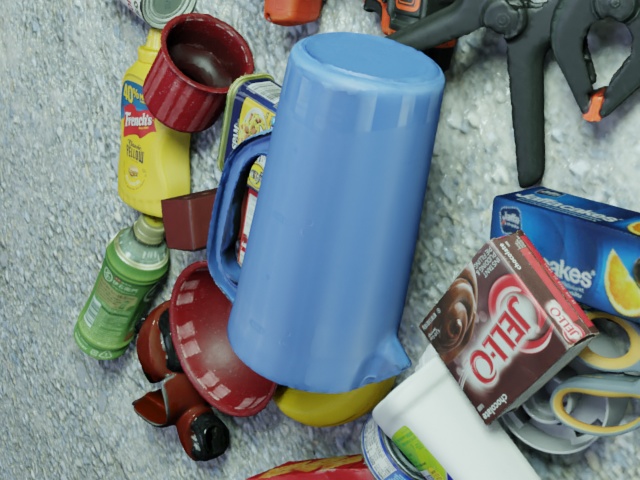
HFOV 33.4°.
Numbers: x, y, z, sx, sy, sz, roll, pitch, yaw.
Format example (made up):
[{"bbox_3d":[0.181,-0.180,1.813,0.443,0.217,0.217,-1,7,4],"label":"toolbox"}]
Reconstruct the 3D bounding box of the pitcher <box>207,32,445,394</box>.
[{"bbox_3d":[0.004,-0.024,0.777,0.145,0.149,0.243,-107,25,-59],"label":"pitcher"}]

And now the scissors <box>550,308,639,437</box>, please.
[{"bbox_3d":[0.242,0.082,0.689,0.202,0.016,0.096,-13,83,32],"label":"scissors"}]

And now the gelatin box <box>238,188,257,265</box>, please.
[{"bbox_3d":[-0.040,-0.001,1.019,0.073,0.030,0.089,33,124,38],"label":"gelatin box"}]

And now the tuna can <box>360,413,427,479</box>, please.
[{"bbox_3d":[0.078,0.170,0.883,0.034,0.085,0.086,-49,64,43],"label":"tuna can"}]

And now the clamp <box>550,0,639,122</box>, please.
[{"bbox_3d":[0.200,-0.159,0.675,0.120,0.039,0.171,9,120,28],"label":"clamp"}]

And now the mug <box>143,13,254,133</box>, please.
[{"bbox_3d":[-0.121,-0.167,1.032,0.082,0.093,0.117,131,147,-50],"label":"mug"}]

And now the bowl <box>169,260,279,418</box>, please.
[{"bbox_3d":[-0.080,0.092,1.064,0.162,0.055,0.162,16,114,41],"label":"bowl"}]

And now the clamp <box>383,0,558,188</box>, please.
[{"bbox_3d":[0.137,-0.147,0.744,0.164,0.036,0.210,39,121,2],"label":"clamp"}]

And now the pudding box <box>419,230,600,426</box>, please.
[{"bbox_3d":[0.127,0.062,0.736,0.090,0.039,0.114,57,144,22],"label":"pudding box"}]

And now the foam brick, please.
[{"bbox_3d":[-0.111,-0.022,1.058,0.053,0.078,0.051,4,105,49],"label":"foam brick"}]

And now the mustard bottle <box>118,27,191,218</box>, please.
[{"bbox_3d":[-0.172,-0.126,1.117,0.096,0.058,0.192,27,120,44],"label":"mustard bottle"}]

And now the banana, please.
[{"bbox_3d":[0.017,0.137,0.989,0.198,0.037,0.069,-40,51,46],"label":"banana"}]

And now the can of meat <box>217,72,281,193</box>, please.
[{"bbox_3d":[-0.043,-0.090,0.976,0.084,0.057,0.102,35,126,36],"label":"can of meat"}]

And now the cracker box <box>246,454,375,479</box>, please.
[{"bbox_3d":[0.034,0.283,0.977,0.214,0.071,0.164,-20,85,49],"label":"cracker box"}]

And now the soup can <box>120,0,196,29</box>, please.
[{"bbox_3d":[-0.178,-0.265,1.078,0.102,0.068,0.069,42,130,33],"label":"soup can"}]

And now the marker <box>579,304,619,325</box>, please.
[{"bbox_3d":[0.200,0.046,0.756,0.121,0.020,0.020,24,118,44],"label":"marker"}]

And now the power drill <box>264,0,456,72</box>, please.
[{"bbox_3d":[0.035,-0.192,0.857,0.188,0.057,0.184,26,115,40],"label":"power drill"}]

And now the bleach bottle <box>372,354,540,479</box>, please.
[{"bbox_3d":[0.144,0.205,0.801,0.251,0.068,0.103,50,163,10],"label":"bleach bottle"}]
